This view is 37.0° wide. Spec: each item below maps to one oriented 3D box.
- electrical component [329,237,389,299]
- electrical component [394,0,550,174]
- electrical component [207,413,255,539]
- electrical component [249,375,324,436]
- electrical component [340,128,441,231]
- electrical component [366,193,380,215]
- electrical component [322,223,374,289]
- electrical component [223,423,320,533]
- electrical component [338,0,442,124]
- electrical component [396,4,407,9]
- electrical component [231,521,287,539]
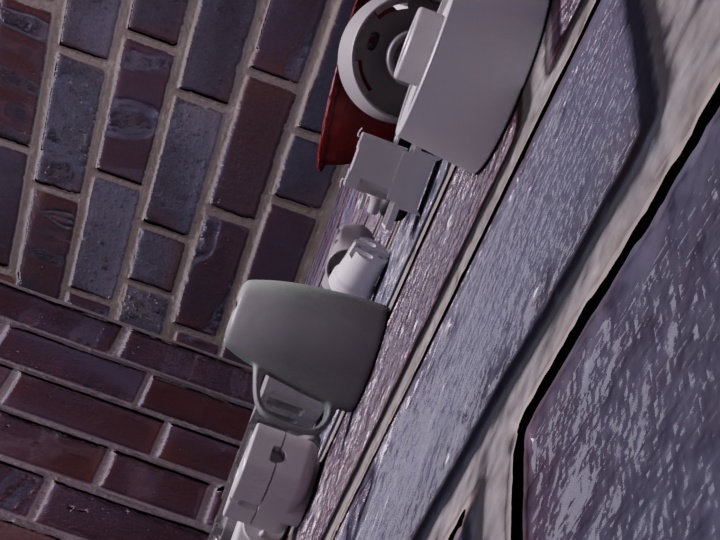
[{"bbox_3d":[0.000,0.000,0.922,0.046,0.040,0.040,-60,9,34],"label":"electrical component"},{"bbox_3d":[0.053,-0.113,0.585,0.108,0.060,0.108,-160,90,-86],"label":"electrical component"},{"bbox_3d":[-0.107,0.230,1.085,0.186,0.060,0.105,-76,7,-57],"label":"electrical component"},{"bbox_3d":[-0.052,0.096,0.985,0.150,0.062,0.089,120,169,-69],"label":"electrical component"},{"bbox_3d":[0.022,-0.073,0.803,0.042,0.064,0.081,-114,44,-83],"label":"electrical component"},{"bbox_3d":[0.022,-0.085,1.076,0.035,0.035,0.061,-81,9,-70],"label":"electrical component"},{"bbox_3d":[-0.015,0.001,1.074,0.077,0.044,0.079,-80,10,-68],"label":"electrical component"},{"bbox_3d":[-0.070,0.171,0.869,0.095,0.059,0.053,116,173,-53],"label":"electrical component"},{"bbox_3d":[0.035,-0.153,0.784,0.064,0.099,0.099,-115,45,-76],"label":"electrical component"},{"bbox_3d":[0.060,-0.232,0.963,0.081,0.064,0.042,19,-88,-53],"label":"electrical component"},{"bbox_3d":[-0.085,0.223,0.942,0.079,0.043,0.077,121,168,-70],"label":"electrical component"}]
